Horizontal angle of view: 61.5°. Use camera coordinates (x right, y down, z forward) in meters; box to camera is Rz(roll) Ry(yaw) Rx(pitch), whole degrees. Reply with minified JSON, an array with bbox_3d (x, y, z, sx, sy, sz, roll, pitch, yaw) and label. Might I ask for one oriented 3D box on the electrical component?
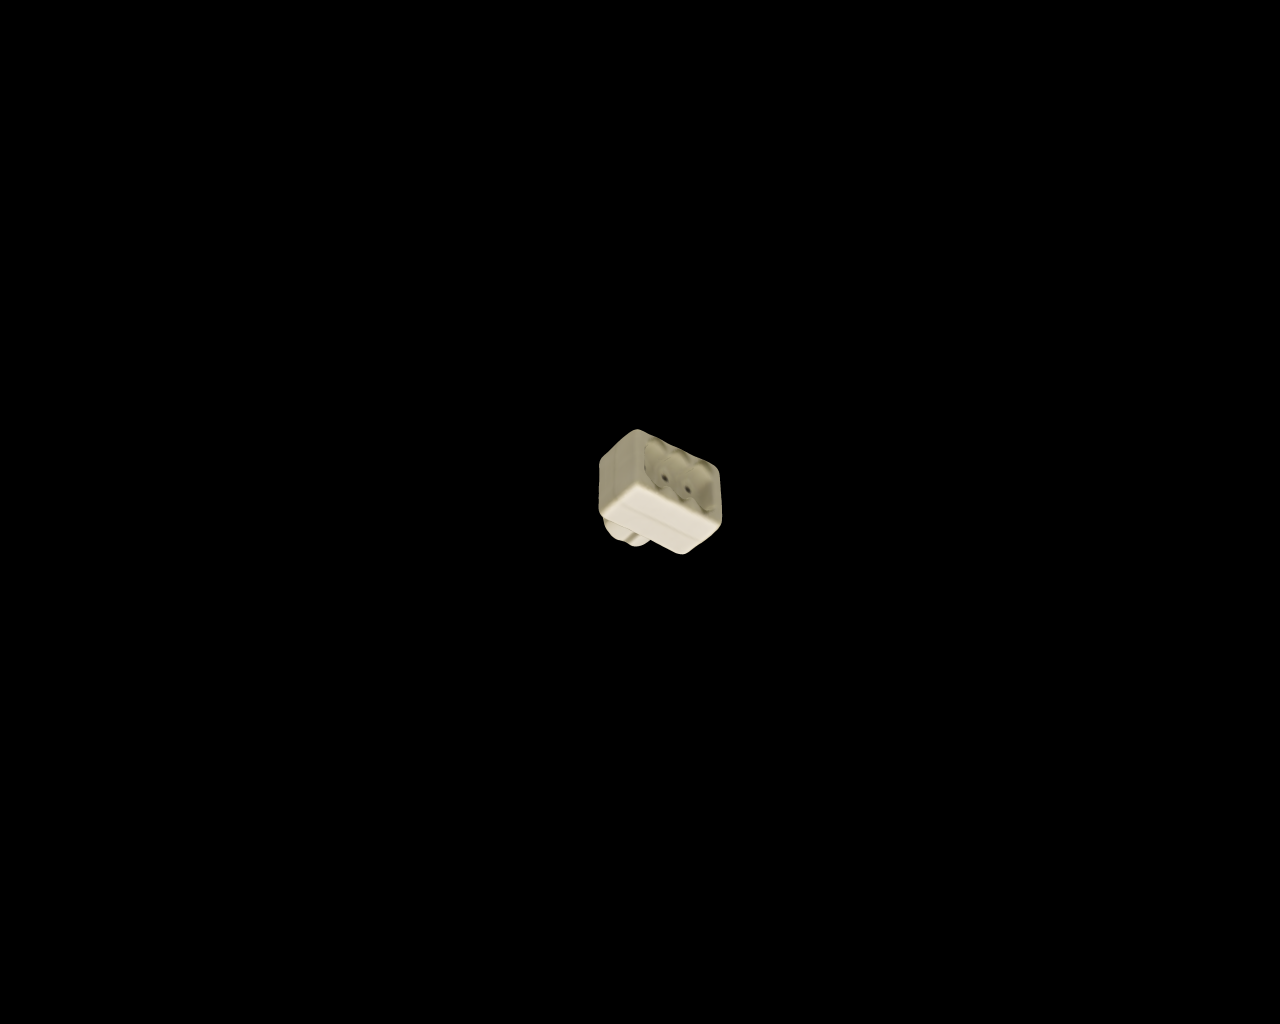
[{"bbox_3d":[0.001,-0.003,0.650,0.066,0.047,0.076,25,-45,-28],"label":"electrical component"}]
